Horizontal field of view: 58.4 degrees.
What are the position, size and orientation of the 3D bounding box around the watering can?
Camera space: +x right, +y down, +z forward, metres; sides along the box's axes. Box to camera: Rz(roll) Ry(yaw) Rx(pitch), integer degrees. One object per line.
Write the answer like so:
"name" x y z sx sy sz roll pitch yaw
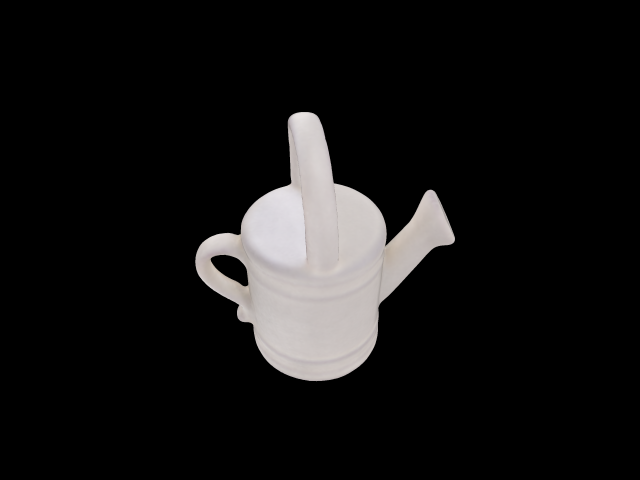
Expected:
"watering can" 0.003 0.000 0.402 0.173 0.194 0.100 -20 46 -20
